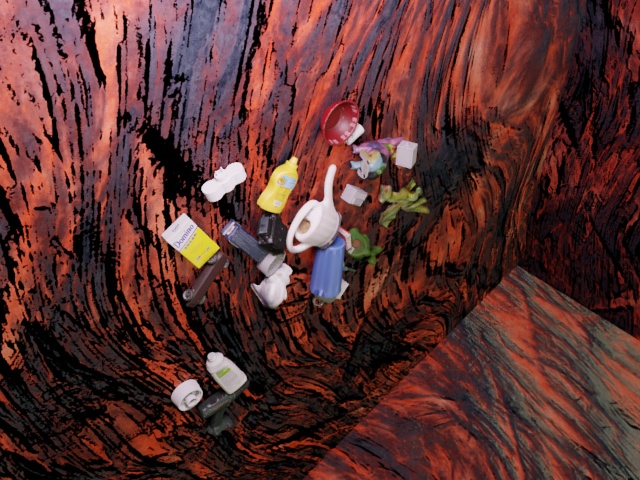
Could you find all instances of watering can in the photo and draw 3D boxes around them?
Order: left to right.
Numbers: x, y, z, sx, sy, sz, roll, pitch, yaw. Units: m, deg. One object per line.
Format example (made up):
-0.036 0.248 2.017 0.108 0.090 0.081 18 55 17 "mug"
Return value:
0.006 -0.094 1.863 0.346 0.105 0.222 -58 147 5 "watering can"

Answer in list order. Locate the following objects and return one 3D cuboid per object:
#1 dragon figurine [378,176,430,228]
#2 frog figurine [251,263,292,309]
0.358 -0.145 2.286 0.242 0.124 0.403 -35 144 4 "dragon figurine"
-0.158 0.170 1.889 0.160 0.124 0.135 -34 124 -8 "frog figurine"
